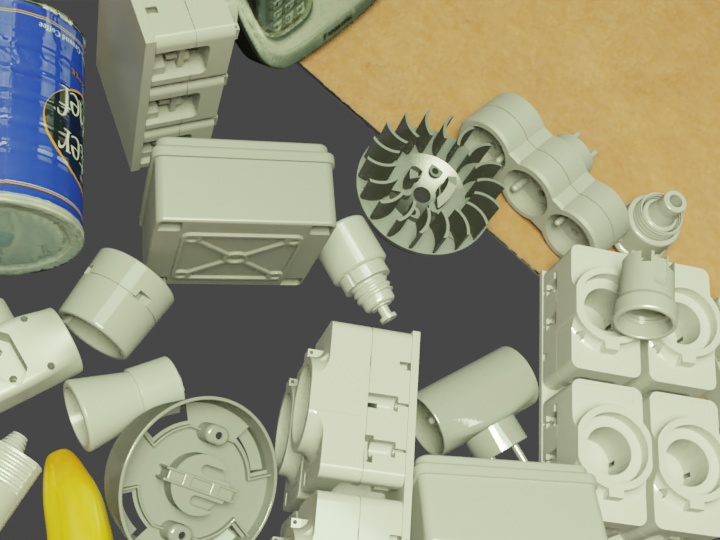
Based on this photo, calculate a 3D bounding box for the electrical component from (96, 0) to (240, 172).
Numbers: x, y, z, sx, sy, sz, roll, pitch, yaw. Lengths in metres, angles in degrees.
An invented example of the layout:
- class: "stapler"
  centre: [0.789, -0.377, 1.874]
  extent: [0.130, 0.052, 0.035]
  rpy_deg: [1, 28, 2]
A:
- class: "electrical component"
  centre: [-0.123, -0.141, 0.682]
  extent: [0.062, 0.150, 0.089]
  rpy_deg: [-14, 71, -21]

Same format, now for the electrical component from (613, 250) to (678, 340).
- class: "electrical component"
  centre: [0.185, 0.016, 0.694]
  extent: [0.040, 0.040, 0.046]
  rpy_deg: [18, 57, -8]

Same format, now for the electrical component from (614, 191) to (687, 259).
- class: "electrical component"
  centre: [0.214, -0.036, 0.782]
  extent: [0.048, 0.062, 0.048]
  rpy_deg: [6, 65, -13]

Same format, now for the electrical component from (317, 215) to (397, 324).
- class: "electrical component"
  centre: [0.000, 0.000, 0.716]
  extent: [0.040, 0.040, 0.078]
  rpy_deg: [-24, 75, -24]

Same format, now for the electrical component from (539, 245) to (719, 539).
- class: "electrical component"
  centre: [0.181, 0.083, 0.720]
  extent: [0.105, 0.060, 0.186]
  rpy_deg: [10, 64, -12]

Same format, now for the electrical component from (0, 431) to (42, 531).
- class: "electrical component"
  centre: [-0.212, 0.125, 0.597]
  extent: [0.043, 0.043, 0.081]
  rpy_deg: [31, 62, -1]

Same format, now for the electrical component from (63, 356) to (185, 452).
- class: "electrical component"
  centre: [-0.138, 0.077, 0.642]
  extent: [0.065, 0.044, 0.044]
  rpy_deg: [-18, 72, -28]

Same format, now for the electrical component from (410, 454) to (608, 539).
- class: "electrical component"
  centre: [0.071, 0.160, 0.622]
  extent: [0.109, 0.108, 0.056]
  rpy_deg: [6, 48, -13]

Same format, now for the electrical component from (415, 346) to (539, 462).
- class: "electrical component"
  centre: [0.081, 0.100, 0.692]
  extent: [0.077, 0.044, 0.079]
  rpy_deg: [-25, 75, -24]

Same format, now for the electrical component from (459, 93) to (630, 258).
- class: "electrical component"
  centre: [0.144, -0.075, 0.785]
  extent: [0.074, 0.052, 0.138]
  rpy_deg: [-38, 81, -27]

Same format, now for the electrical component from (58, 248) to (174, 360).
- class: "electrical component"
  centre: [-0.150, 0.022, 0.656]
  extent: [0.055, 0.055, 0.047]
  rpy_deg: [33, 65, 0]

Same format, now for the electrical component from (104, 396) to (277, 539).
- class: "electrical component"
  centre: [-0.096, 0.120, 0.610]
  extent: [0.099, 0.064, 0.099]
  rpy_deg: [2, 86, -27]

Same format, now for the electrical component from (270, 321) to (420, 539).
- class: "electrical component"
  centre: [-0.014, 0.135, 0.614]
  extent: [0.060, 0.105, 0.186]
  rpy_deg: [10, 64, -12]

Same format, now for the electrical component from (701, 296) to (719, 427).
- class: "electrical component"
  centre: [0.271, 0.067, 0.755]
  extent: [0.050, 0.055, 0.089]
  rpy_deg: [-7, 69, -19]

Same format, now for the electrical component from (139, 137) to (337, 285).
- class: "electrical component"
  centre: [-0.079, -0.033, 0.670]
  extent: [0.109, 0.108, 0.056]
  rpy_deg: [1, 69, -16]

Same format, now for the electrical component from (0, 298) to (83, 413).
- class: "electrical component"
  centre: [-0.217, 0.043, 0.632]
  extent: [0.077, 0.043, 0.079]
  rpy_deg: [-28, 76, -25]
